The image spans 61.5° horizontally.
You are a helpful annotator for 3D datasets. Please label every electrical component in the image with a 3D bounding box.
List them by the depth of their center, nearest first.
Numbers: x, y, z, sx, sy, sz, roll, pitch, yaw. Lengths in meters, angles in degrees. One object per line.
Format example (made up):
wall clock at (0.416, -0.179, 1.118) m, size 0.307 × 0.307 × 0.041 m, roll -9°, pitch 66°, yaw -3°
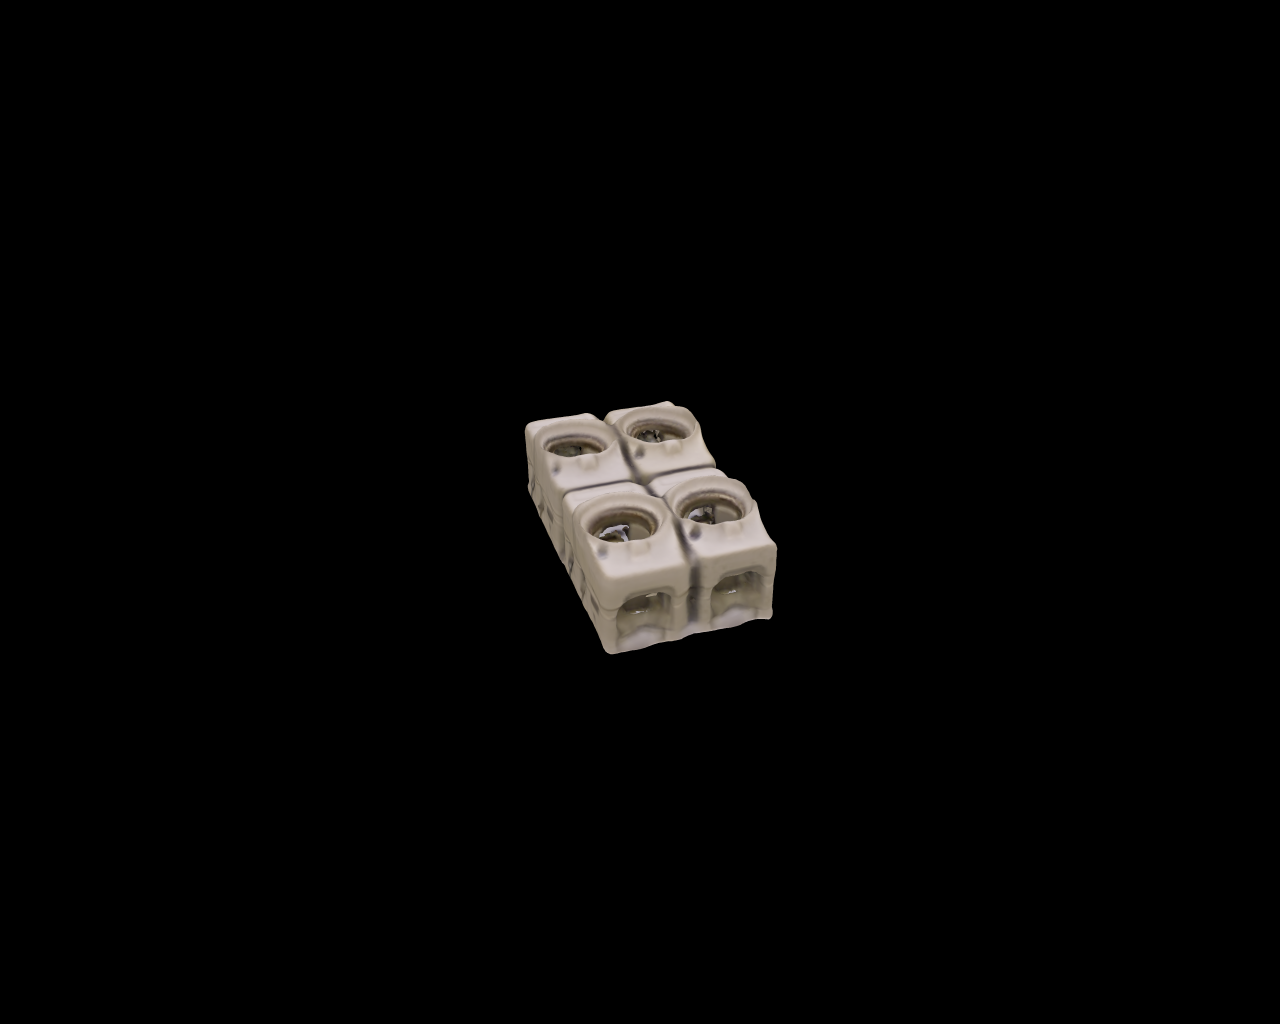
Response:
electrical component at (0.001, -0.003, 0.650) m, size 0.105 × 0.060 × 0.186 m, roll -10°, pitch 35°, yaw -15°
